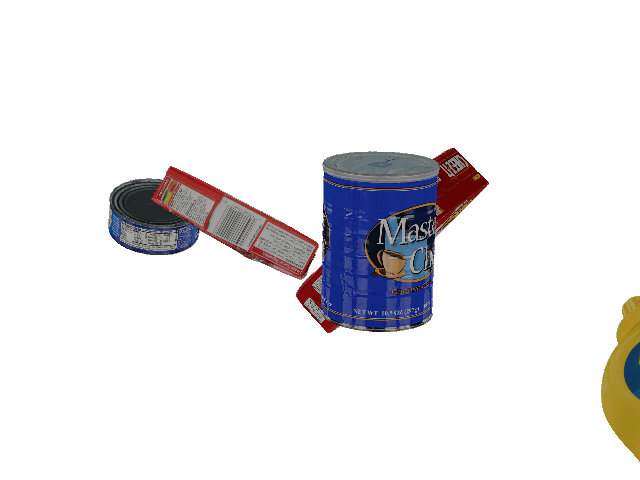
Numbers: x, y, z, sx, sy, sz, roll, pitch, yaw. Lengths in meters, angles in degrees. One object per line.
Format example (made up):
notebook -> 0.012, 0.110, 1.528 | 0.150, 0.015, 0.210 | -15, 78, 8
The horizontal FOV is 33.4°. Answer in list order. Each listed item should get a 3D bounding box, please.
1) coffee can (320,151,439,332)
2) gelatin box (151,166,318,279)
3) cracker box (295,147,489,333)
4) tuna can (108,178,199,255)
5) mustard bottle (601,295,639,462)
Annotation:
coffee can -> 0.052, -0.001, 0.955 | 0.103, 0.140, 0.103 | 1, 16, 0
gelatin box -> -0.055, -0.011, 0.697 | 0.089, 0.030, 0.073 | 28, 0, -40
cracker box -> 0.083, -0.003, 1.272 | 0.214, 0.072, 0.163 | -48, -8, 34
tuna can -> -0.153, -0.022, 0.986 | 0.086, 0.034, 0.086 | 8, 31, -5
mustard bottle -> 0.209, 0.095, 0.585 | 0.096, 0.058, 0.191 | -8, 35, -4
